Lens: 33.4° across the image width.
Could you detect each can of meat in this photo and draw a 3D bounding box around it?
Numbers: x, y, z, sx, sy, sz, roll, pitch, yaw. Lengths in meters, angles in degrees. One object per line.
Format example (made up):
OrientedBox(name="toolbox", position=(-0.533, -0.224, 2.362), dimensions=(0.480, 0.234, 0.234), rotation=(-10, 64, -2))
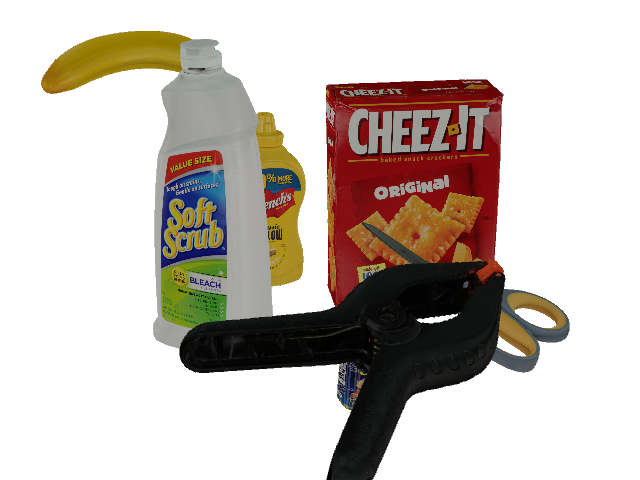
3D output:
OrientedBox(name="can of meat", position=(0.073, 0.173, 1.417), dimensions=(0.102, 0.084, 0.057), rotation=(-6, 25, -21))

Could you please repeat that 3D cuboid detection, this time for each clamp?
OrientedBox(name="clamp", position=(0.033, 0.057, 0.508), dimensions=(0.171, 0.039, 0.120), rotation=(-19, 47, -25))

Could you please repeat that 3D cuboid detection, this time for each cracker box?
OrientedBox(name="cracker box", position=(0.090, -0.045, 1.049), dimensions=(0.164, 0.214, 0.072), rotation=(-3, 21, -7))

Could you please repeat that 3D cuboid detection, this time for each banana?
OrientedBox(name="banana", position=(-0.184, -0.177, 1.052), dimensions=(0.197, 0.070, 0.037), rotation=(-6, -39, -30))

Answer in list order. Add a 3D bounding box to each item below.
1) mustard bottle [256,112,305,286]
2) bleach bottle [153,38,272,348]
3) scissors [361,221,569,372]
OrientedBox(name="mustard bottle", position=(-0.064, -0.046, 1.176), dimensions=(0.096, 0.192, 0.058), rotation=(-4, 19, -21))
OrientedBox(name="bleach bottle", position=(-0.092, -0.033, 0.845), dimensions=(0.103, 0.251, 0.068), rotation=(11, 27, 27))
OrientedBox(name="scissors", position=(0.122, 0.034, 0.865), dimensions=(0.096, 0.016, 0.202), rotation=(-10, 39, -27))
